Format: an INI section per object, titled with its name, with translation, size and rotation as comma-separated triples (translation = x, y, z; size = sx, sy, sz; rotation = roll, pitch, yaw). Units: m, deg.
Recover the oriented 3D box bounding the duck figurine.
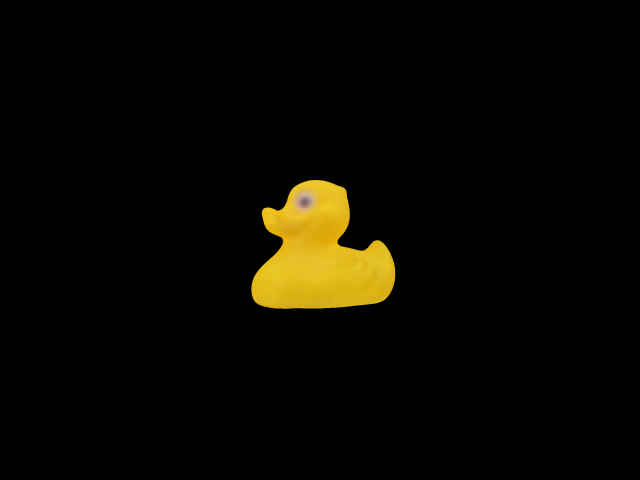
[duck figurine]
translation = 0.004, 0.001, 0.400
size = 0.105, 0.086, 0.077
rotation = 0, 0, -25
